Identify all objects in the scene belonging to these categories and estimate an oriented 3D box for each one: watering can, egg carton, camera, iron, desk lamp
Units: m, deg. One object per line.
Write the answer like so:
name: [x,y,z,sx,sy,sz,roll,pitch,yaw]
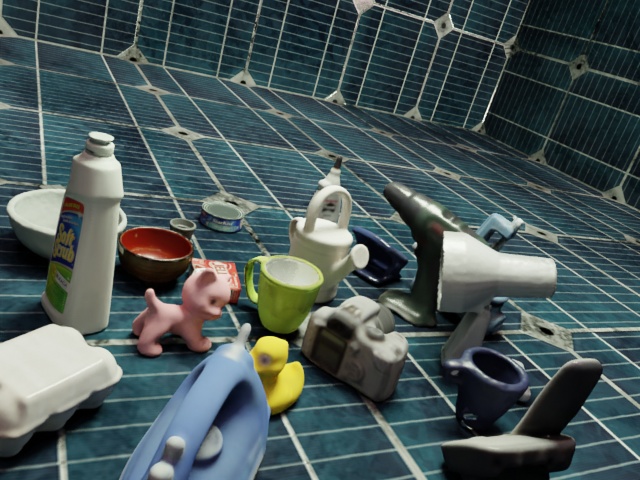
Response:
watering can: [0.010,0.003,0.962,0.172,0.194,0.101,25,24,20]
egg carton: [-0.285,0.146,0.579,0.107,0.069,0.151,25,24,20]
camera: [0.069,0.135,0.818,0.142,0.101,0.137,28,25,26]
iron: [-0.114,0.186,0.512,0.118,0.141,0.258,18,22,4]
desk lamp: [0.252,0.105,0.869,0.203,0.213,0.118,18,22,4]

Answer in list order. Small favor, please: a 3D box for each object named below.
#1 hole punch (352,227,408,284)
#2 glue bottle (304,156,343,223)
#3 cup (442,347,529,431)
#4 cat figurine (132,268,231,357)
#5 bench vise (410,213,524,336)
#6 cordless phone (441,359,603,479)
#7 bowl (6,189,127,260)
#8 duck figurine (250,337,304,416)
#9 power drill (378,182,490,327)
hole punch: [0.113,0.023,1.126,0.108,0.091,0.101,32,27,33]
glue bottle: [0.019,-0.100,1.239,0.078,0.173,0.037,-4,30,-41]
cup: [0.207,0.204,0.764,0.118,0.095,0.091,11,23,-14]
cat figurine: [-0.171,0.082,0.746,0.128,0.118,0.067,0,27,-35]
bench vise: [0.259,0.038,1.025,0.207,0.220,0.122,24,23,17]
cordless phone: [0.235,0.207,0.657,0.148,0.185,0.094,4,26,-29]
bowl: [-0.386,-0.013,0.873,0.167,0.075,0.167,15,22,-6]
duck figurine: [-0.061,0.157,0.693,0.105,0.086,0.077,-1,28,-37]
power drill: [0.179,0.033,0.995,0.228,0.208,0.076,29,25,27]
